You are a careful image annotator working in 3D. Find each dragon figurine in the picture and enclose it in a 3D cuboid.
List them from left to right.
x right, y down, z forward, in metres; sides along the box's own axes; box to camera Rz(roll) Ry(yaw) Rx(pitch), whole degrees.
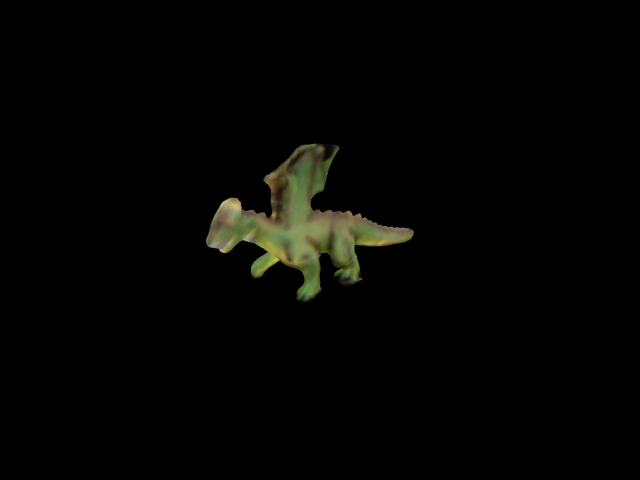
[{"bbox_3d":[0.003,-0.043,0.850,0.414,0.237,0.124,-21,38,-29],"label":"dragon figurine"}]
